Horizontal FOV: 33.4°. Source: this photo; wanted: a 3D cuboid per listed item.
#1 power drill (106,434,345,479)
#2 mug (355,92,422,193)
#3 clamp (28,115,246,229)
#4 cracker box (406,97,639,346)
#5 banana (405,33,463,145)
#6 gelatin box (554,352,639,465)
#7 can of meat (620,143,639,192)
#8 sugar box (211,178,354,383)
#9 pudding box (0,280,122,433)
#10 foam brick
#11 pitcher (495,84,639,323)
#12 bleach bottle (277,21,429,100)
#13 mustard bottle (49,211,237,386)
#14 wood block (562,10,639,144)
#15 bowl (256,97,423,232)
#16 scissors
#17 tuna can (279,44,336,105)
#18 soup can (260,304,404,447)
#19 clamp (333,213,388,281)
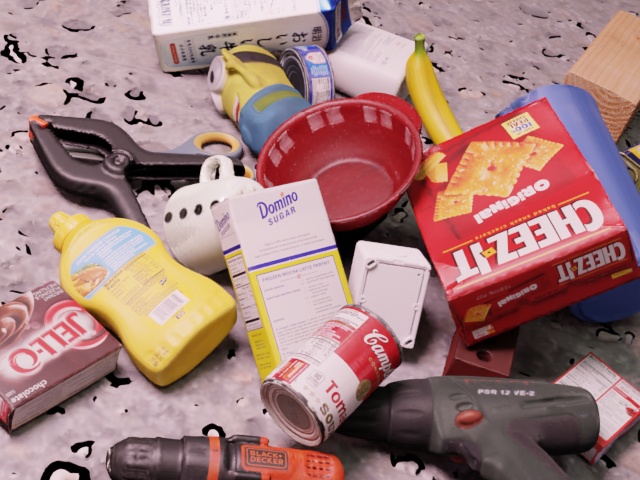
[{"bbox_3d":[-0.066,0.223,0.768,0.184,0.057,0.187,7,43,-12],"label":"power drill"},{"bbox_3d":[0.064,-0.095,1.132,0.093,0.082,0.117,-5,47,-23],"label":"mug"},{"bbox_3d":[-0.195,-0.057,1.028,0.210,0.036,0.164,23,49,3],"label":"clamp"},{"bbox_3d":[0.173,-0.024,0.982,0.164,0.072,0.214,-23,38,8],"label":"cracker box"},{"bbox_3d":[0.139,-0.130,1.194,0.037,0.069,0.198,-25,84,-3],"label":"banana"},{"bbox_3d":[0.247,0.152,0.970,0.073,0.030,0.089,40,47,25],"label":"gelatin box"},{"bbox_3d":[0.385,-0.067,1.230,0.083,0.057,0.102,-23,56,-39],"label":"can of meat"},{"bbox_3d":[-0.024,0.042,0.919,0.093,0.048,0.176,-13,83,-31],"label":"sugar box"},{"bbox_3d":[-0.232,0.092,0.865,0.090,0.039,0.113,39,46,21],"label":"pudding box"},{"bbox_3d":[0.145,0.105,0.968,0.053,0.051,0.078,20,42,3],"label":"foam brick"},{"bbox_3d":[0.276,-0.034,1.117,0.149,0.145,0.243,-8,50,-9],"label":"pitcher"},{"bbox_3d":[-0.004,-0.240,1.278,0.251,0.068,0.102,26,45,12],"label":"bleach bottle"},{"bbox_3d":[-0.169,0.035,0.929,0.192,0.058,0.096,38,66,22],"label":"mustard bottle"},{"bbox_3d":[0.366,-0.197,1.336,0.090,0.091,0.205,30,44,13],"label":"wood block"},{"bbox_3d":[0.022,-0.062,1.025,0.162,0.055,0.162,-8,50,9],"label":"bowl"},{"bbox_3d":[-0.163,-0.093,1.102,0.201,0.016,0.096,13,41,-5],"label":"scissors"},{"bbox_3d":[-0.016,-0.173,1.184,0.033,0.086,0.086,-9,49,-24],"label":"tuna can"},{"bbox_3d":[0.009,0.107,0.854,0.068,0.068,0.102,37,57,20],"label":"soup can"},{"bbox_3d":[-0.007,0.001,1.040,0.120,0.039,0.171,12,40,10],"label":"clamp"}]
